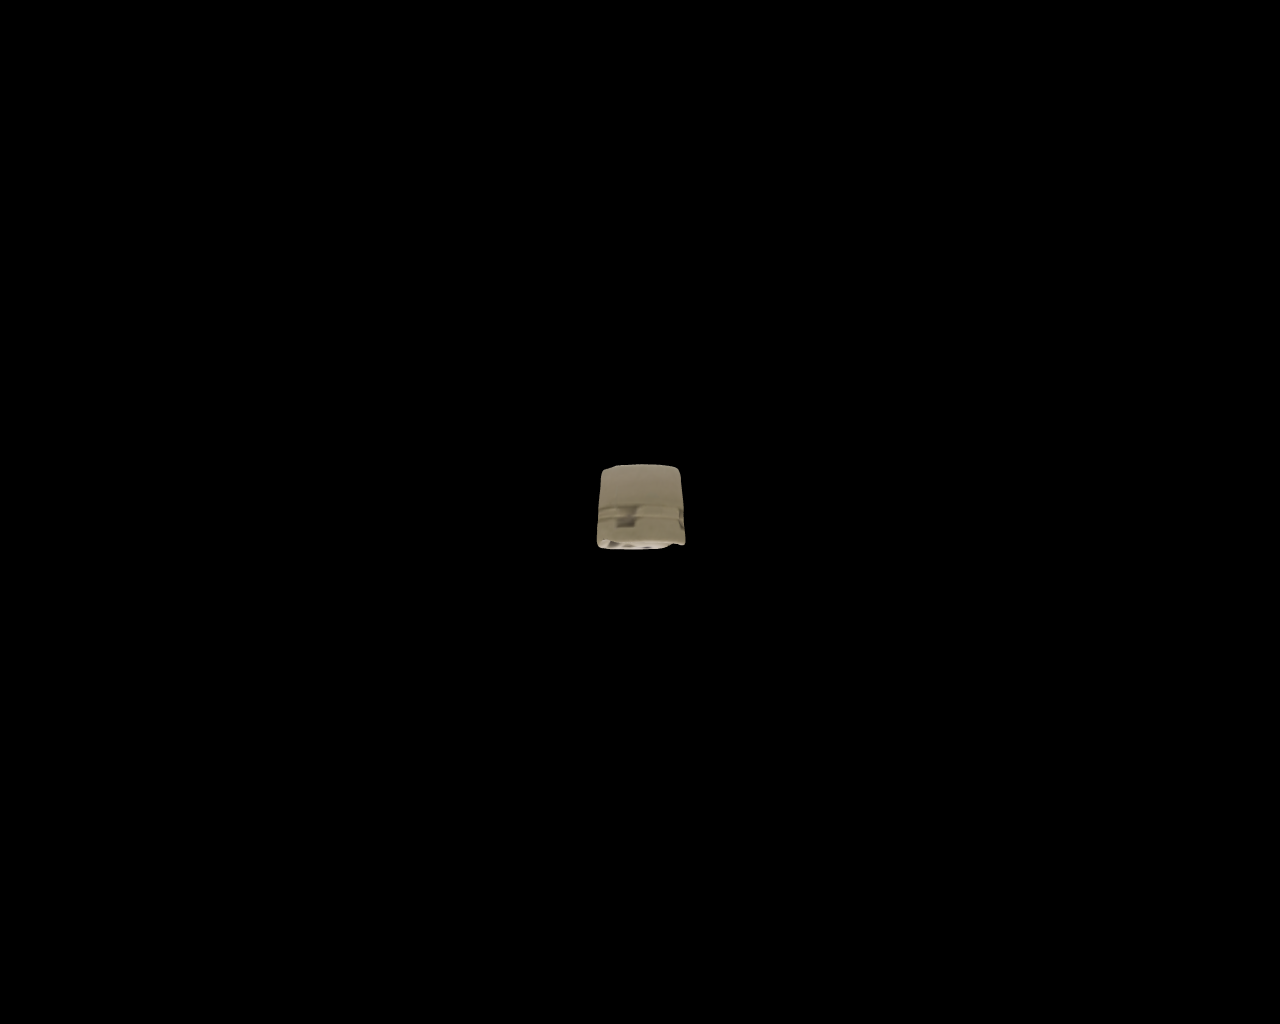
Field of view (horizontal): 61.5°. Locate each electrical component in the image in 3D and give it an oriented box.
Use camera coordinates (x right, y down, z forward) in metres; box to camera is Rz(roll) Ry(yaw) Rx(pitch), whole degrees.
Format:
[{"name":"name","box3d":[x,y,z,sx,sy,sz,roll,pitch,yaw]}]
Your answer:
[{"name":"electrical component","box3d":[0.001,-0.003,0.650,0.055,0.047,0.055,0,-7,0]}]
